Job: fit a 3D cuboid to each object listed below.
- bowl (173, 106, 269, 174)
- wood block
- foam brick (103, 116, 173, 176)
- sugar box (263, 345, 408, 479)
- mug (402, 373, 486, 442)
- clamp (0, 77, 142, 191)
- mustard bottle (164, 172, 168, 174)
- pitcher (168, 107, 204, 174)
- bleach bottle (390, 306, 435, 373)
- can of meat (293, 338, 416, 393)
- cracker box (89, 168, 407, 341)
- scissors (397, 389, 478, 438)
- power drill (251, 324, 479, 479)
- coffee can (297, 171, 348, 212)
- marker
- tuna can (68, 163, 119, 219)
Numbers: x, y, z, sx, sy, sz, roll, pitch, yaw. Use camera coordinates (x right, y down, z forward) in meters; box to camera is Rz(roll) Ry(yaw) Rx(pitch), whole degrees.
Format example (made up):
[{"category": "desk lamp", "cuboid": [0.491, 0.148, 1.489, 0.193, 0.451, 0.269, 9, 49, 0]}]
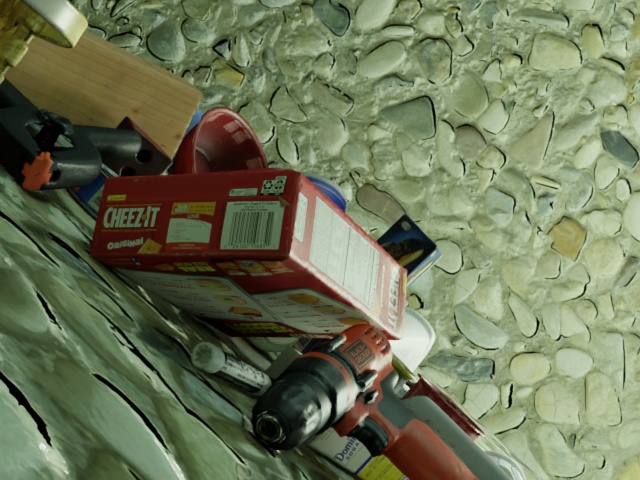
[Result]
[{"category": "bowl", "cuboid": [-0.118, -0.067, 1.209, 0.161, 0.055, 0.162, 28, 57, -56]}, {"category": "wood block", "cuboid": [-0.233, -0.156, 1.055, 0.205, 0.090, 0.091, 23, 9, -25]}, {"category": "foam brick", "cuboid": [-0.187, -0.069, 1.016, 0.053, 0.078, 0.051, 42, 0, -26]}, {"category": "sugar box", "cuboid": [0.034, 0.160, 0.878, 0.176, 0.048, 0.093, 43, 1, -41]}, {"category": "mug", "cuboid": [0.099, 0.189, 1.088, 0.117, 0.081, 0.093, 43, 1, 8]}, {"category": "clamp", "cuboid": [-0.214, -0.083, 0.875, 0.164, 0.036, 0.210, 22, 16, -24]}, {"category": "mustard bottle", "cuboid": [-0.171, -0.044, 1.110, 0.096, 0.058, 0.192, 46, -1, -37]}, {"category": "pitcher", "cuboid": [-0.156, -0.083, 1.331, 0.145, 0.149, 0.242, 2, -34, 44]}, {"category": "bleach bottle", "cuboid": [0.043, 0.113, 1.100, 0.068, 0.102, 0.250, 38, 7, 19]}, {"category": "can of meat", "cuboid": [0.019, 0.118, 0.953, 0.102, 0.084, 0.057, 42, 2, -22]}, {"category": "cracker box", "cuboid": [-0.046, 0.017, 0.822, 0.164, 0.072, 0.213, -1, -20, 26]}, {"category": "scissors", "cuboid": [0.088, 0.171, 1.237, 0.202, 0.016, 0.096, 16, -33, 43]}, {"category": "power drill", "cuboid": [0.048, 0.149, 0.734, 0.188, 0.057, 0.184, 49, 26, 7]}, {"category": "coffee can", "cuboid": [-0.028, 0.003, 1.283, 0.103, 0.140, 0.103, 9, -33, 5]}, {"category": "marker", "cuboid": [-0.056, 0.098, 0.771, 0.020, 0.020, 0.121, 43, 2, 31]}, {"category": "tuna can", "cuboid": [-0.184, -0.034, 0.949, 0.086, 0.034, 0.086, 43, 1, -1]}]
